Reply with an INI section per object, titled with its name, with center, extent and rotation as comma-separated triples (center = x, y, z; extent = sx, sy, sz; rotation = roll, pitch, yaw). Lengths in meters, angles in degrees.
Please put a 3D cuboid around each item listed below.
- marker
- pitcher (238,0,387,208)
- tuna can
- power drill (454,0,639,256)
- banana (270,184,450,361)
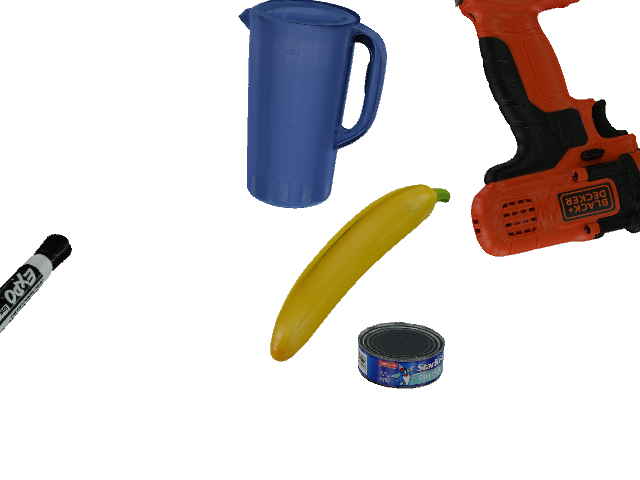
[marker]
center = -0.188, 0.032, 0.660
extent = 0.020, 0.020, 0.121
rotation = 0, 32, 20
[pitcher]
center = -0.019, -0.165, 1.305
extent = 0.144, 0.243, 0.149
rotation = -7, 27, -25
[tuna can]
center = 0.079, 0.113, 1.056
extent = 0.086, 0.034, 0.086
rotation = 0, 20, 0
[power drill]
center = 0.172, -0.094, 0.676
extent = 0.184, 0.187, 0.057
rotation = -13, -1, -4
[banana]
center = 0.027, 0.018, 0.842
extent = 0.037, 0.198, 0.069
rotation = 45, -4, 38
